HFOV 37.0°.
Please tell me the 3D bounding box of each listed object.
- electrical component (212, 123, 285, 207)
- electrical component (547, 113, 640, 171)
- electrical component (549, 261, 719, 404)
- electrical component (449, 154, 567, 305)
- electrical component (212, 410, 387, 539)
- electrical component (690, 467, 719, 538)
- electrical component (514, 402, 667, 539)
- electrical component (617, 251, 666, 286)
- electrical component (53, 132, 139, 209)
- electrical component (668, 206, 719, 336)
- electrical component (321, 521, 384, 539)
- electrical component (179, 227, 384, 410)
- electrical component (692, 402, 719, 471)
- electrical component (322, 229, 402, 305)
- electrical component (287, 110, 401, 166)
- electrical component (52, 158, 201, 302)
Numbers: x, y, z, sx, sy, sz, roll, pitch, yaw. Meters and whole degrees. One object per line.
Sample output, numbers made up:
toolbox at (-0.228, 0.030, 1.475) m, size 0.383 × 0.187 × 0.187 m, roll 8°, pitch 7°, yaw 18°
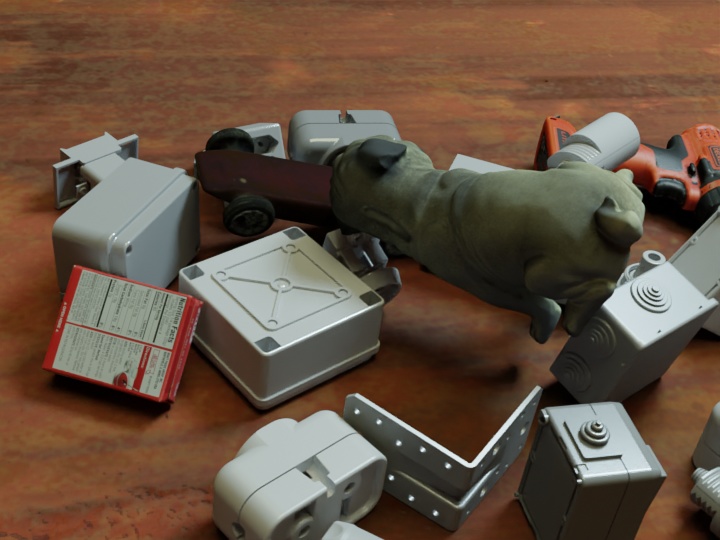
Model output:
electrical component at (-0.099, -0.088, 0.908) m, size 0.047 × 0.065 × 0.077 m, roll -15°, pitch 15°, yaw -27°
electrical component at (0.192, -0.096, 0.896) m, size 0.081 × 0.043 × 0.043 m, roll -31°, pitch 52°, yaw -33°
electrical component at (0.189, 0.048, 0.754) m, size 0.100 × 0.099 × 0.048 m, roll -23°, pitch 60°, yaw -34°
electrical component at (0.134, -0.028, 0.869) m, size 0.150 × 0.061 × 0.089 m, roll 17°, pitch 39°, yaw 11°
electrical component at (-0.039, 0.129, 0.644) m, size 0.095 × 0.053 × 0.059 m, roll -26°, pitch 49°, yaw -36°
electrical component at (0.241, 0.153, 0.672) m, size 0.043 × 0.043 × 0.081 m, roll -20°, pitch 46°, yaw -32°
electrical component at (0.140, 0.124, 0.647) m, size 0.061 × 0.096 × 0.061 m, roll -3°, pitch 39°, yaw -15°
electrical component at (0.219, 0.014, 0.830) m, size 0.043 × 0.062 × 0.043 m, roll 5°, pitch 37°, yaw -4°
electrical component at (-0.209, -0.075, 0.884) m, size 0.064 × 0.042 × 0.081 m, roll 36°, pitch 46°, yaw 29°
electrical component at (0.285, 0.007, 0.839) m, size 0.061 × 0.096 × 0.061 m, roll 24°, pitch 31°, yaw -27°
electrical component at (0.005, 0.172, 0.606) m, size 0.062 × 0.043 × 0.043 m, roll 22°, pitch 40°, yaw 16°
electrical component at (-0.057, 0.031, 0.763) m, size 0.109 × 0.056 × 0.109 m, roll -23°, pitch 47°, yaw -34°
electrical component at (0.273, 0.124, 0.703) m, size 0.054 × 0.059 × 0.095 m, roll -21°, pitch 46°, yaw -32°
electrical component at (0.000, 0.000, 0.812) m, size 0.048 × 0.066 × 0.055 m, roll -21°, pitch 66°, yaw -24°
electrical component at (-0.012, -0.103, 0.945) m, size 0.095 × 0.053 × 0.059 m, roll -2°, pitch 39°, yaw -13°
electrical component at (-0.169, -0.023, 0.795) m, size 0.057 × 0.078 × 0.113 m, roll 16°, pitch 38°, yaw 15°
